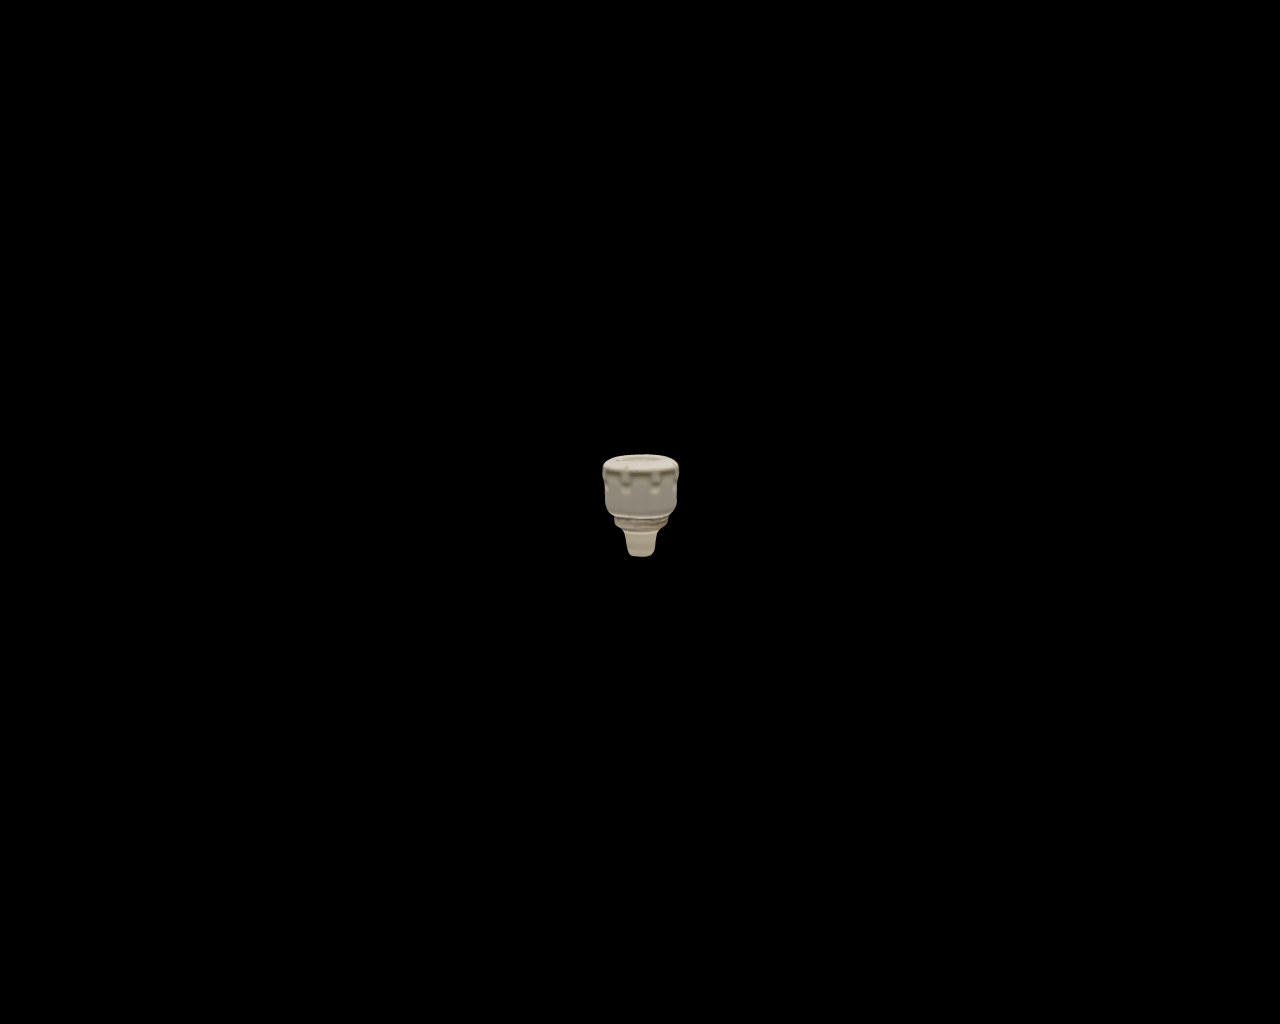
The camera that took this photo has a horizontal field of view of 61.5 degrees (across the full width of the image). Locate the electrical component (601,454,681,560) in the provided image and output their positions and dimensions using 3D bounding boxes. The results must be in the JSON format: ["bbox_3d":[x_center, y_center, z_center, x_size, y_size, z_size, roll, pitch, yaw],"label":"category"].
[{"bbox_3d":[0.001,-0.003,0.650,0.048,0.062,0.048,0,11,0],"label":"electrical component"}]
